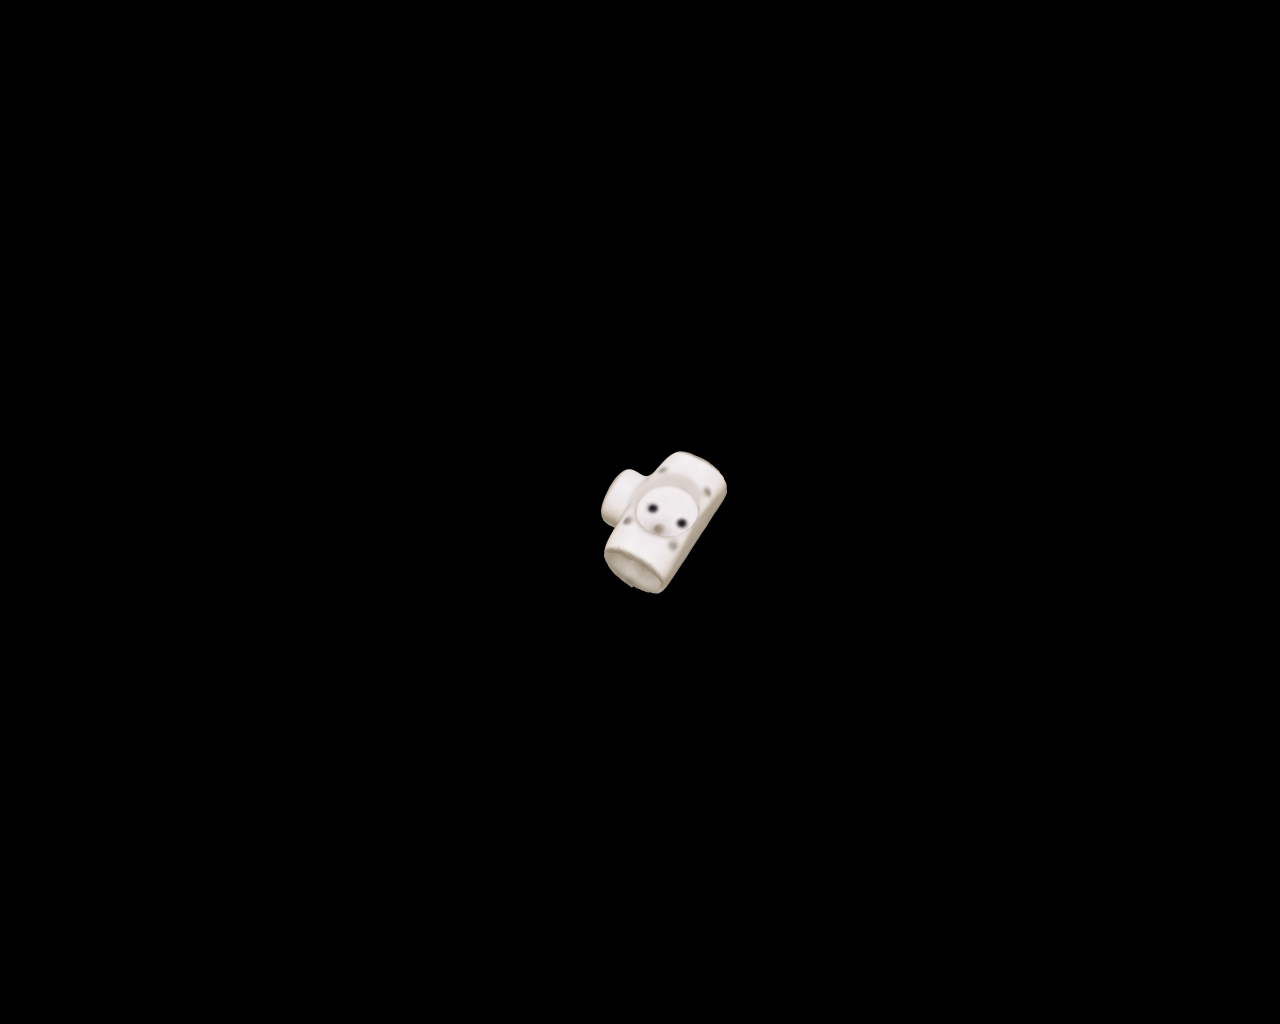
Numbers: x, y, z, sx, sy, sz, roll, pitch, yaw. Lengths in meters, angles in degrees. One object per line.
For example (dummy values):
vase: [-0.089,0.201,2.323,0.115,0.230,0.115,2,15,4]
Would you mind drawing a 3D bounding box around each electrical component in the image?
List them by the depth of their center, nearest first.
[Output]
electrical component: [0.001,-0.003,0.650,0.079,0.077,0.044,29,-24,14]
